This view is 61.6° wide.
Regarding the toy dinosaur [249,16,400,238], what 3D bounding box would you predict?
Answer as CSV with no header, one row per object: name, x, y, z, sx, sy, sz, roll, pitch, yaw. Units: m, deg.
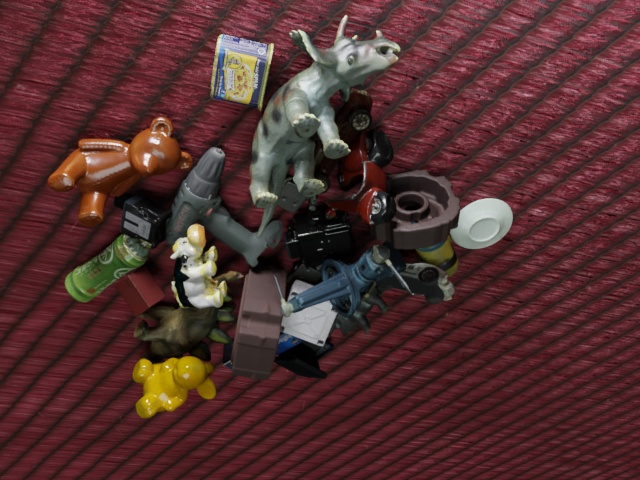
toy dinosaur,-0.045,-0.180,0.869,0.131,0.192,0.405,12,144,-31

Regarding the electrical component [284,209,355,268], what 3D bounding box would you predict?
electrical component,-0.002,-0.003,1.058,0.134,0.058,0.114,-13,141,2

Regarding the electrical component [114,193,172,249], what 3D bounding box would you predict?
electrical component,-0.334,-0.045,0.978,0.119,0.048,0.074,30,123,4

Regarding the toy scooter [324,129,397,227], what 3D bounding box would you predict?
toy scooter,0.063,-0.100,0.940,0.135,0.184,0.075,-18,153,36

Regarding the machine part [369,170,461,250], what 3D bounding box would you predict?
machine part,0.165,-0.056,0.975,0.179,0.179,0.056,-9,133,1

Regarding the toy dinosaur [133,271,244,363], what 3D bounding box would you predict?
toy dinosaur,-0.308,0.198,1.182,0.198,0.105,0.471,33,124,-32

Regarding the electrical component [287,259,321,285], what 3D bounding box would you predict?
electrical component,-0.029,0.067,1.150,0.063,0.021,0.094,29,122,-25

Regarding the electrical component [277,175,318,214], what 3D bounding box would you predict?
electrical component,-0.053,-0.086,1.004,0.102,0.045,0.078,30,119,-27

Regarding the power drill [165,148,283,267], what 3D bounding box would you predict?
power drill,-0.173,-0.044,1.006,0.207,0.086,0.232,26,124,-29

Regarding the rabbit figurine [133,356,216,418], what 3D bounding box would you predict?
rabbit figurine,-0.297,0.304,1.148,0.162,0.122,0.173,17,138,-37

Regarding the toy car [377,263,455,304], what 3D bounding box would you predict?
toy car,0.180,0.076,1.097,0.202,0.056,0.073,12,143,36

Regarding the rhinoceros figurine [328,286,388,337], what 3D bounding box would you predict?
rhinoceros figurine,0.066,0.160,1.204,0.112,0.073,0.190,28,122,-27

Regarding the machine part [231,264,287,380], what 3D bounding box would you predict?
machine part,-0.127,0.165,1.104,0.087,0.201,0.200,9,129,-8

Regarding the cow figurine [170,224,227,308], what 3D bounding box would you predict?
cow figurine,-0.237,0.050,0.993,0.098,0.068,0.167,-9,116,5

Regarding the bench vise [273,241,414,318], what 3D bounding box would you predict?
bench vise,0.040,0.085,1.014,0.241,0.129,0.223,-20,174,-23

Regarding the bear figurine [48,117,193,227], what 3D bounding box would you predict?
bear figurine,-0.324,-0.117,0.901,0.196,0.132,0.120,-10,135,10

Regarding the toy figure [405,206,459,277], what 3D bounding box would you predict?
toy figure,0.223,0.004,1.079,0.082,0.089,0.180,-16,132,14

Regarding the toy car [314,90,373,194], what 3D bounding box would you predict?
toy car,0.024,-0.166,0.917,0.053,0.089,0.202,20,126,-23

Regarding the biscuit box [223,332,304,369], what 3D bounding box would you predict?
biscuit box,-0.133,0.240,1.258,0.203,0.063,0.059,-30,127,19

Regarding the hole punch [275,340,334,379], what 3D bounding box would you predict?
hole punch,-0.041,0.273,1.293,0.142,0.092,0.116,32,150,-31
